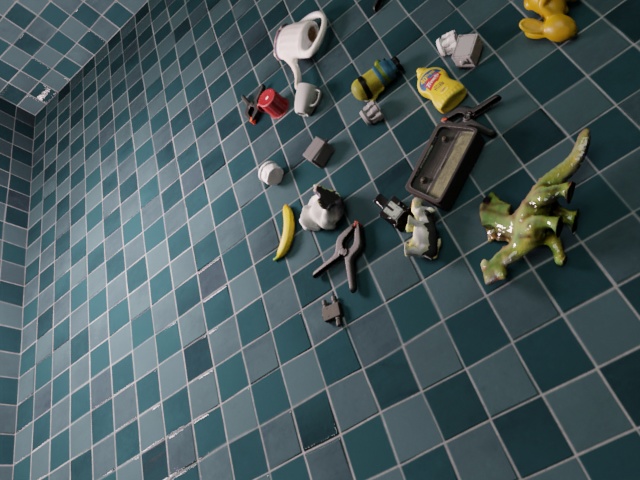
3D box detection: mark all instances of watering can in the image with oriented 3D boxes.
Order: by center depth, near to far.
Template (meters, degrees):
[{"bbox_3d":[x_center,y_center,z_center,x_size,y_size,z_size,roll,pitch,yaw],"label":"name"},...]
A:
[{"bbox_3d":[-0.091,-0.727,1.973,0.225,0.103,0.351,11,75,41],"label":"watering can"}]

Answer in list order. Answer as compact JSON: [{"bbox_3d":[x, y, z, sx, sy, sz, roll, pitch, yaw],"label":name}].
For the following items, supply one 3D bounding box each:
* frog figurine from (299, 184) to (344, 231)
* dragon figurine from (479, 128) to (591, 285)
[{"bbox_3d":[0.005,-0.081,1.609,0.140,0.123,0.156,54,141,31],"label":"frog figurine"},{"bbox_3d":[0.487,-0.077,1.234,0.243,0.121,0.414,8,72,47],"label":"dragon figurine"}]
